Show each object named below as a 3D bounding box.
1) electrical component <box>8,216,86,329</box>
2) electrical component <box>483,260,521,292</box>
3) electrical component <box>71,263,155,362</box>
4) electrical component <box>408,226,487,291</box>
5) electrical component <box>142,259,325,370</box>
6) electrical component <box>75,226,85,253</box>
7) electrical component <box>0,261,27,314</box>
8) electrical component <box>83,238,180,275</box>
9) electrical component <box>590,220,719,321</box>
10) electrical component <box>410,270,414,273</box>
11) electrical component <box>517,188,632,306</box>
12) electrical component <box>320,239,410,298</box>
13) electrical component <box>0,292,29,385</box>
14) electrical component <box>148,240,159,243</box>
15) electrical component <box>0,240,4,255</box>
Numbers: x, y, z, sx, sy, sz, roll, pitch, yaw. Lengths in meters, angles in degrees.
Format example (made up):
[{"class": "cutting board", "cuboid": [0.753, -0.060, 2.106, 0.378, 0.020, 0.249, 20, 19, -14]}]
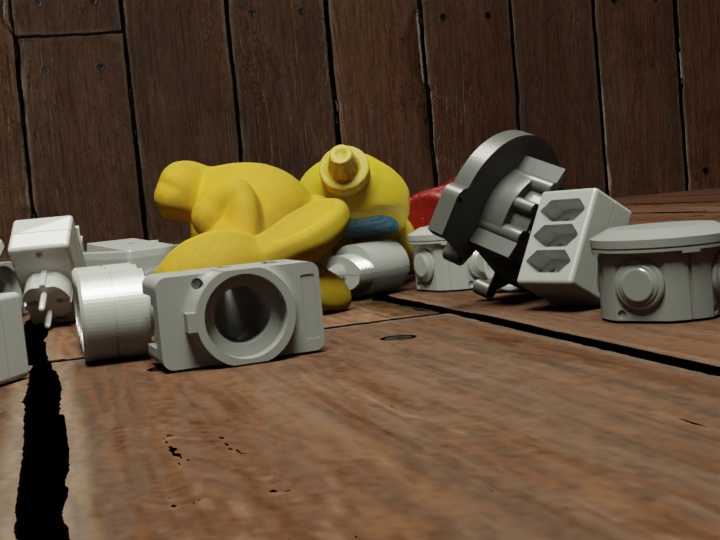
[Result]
[{"class": "electrical component", "cuboid": [-0.247, 0.013, 0.856, 0.047, 0.083, 0.075, -6, 42, -3]}, {"class": "electrical component", "cuboid": [0.128, -0.007, 0.836, 0.044, 0.044, 0.065, -3, 0, 30]}, {"class": "electrical component", "cuboid": [-0.141, 0.022, 0.679, 0.074, 0.052, 0.138, -6, 4, -16]}, {"class": "electrical component", "cuboid": [0.081, -0.012, 0.889, 0.080, 0.051, 0.080, -5, 4, 0]}, {"class": "electrical component", "cuboid": [-0.069, 0.023, 0.593, 0.089, 0.050, 0.056, -7, 4, -20]}, {"class": "electrical component", "cuboid": [-0.286, 0.002, 1.031, 0.042, 0.081, 0.063, -6, 27, -7]}, {"class": "electrical component", "cuboid": [-0.340, 0.021, 0.959, 0.056, 0.050, 0.089, -4, 4, 18]}, {"class": "electrical component", "cuboid": [-0.196, 0.003, 0.946, 0.096, 0.061, 0.062, -1, 6, 43]}, {"class": "electrical component", "cuboid": [0.174, 0.000, 0.614, 0.080, 0.051, 0.080, -5, 4, 0]}, {"class": "electrical component", "cuboid": [0.014, -0.026, 1.090, 0.096, 0.061, 0.061, -2, 6, 40]}, {"class": "electrical component", "cuboid": [0.151, -0.007, 0.699, 0.077, 0.065, 0.047, 27, -16, -34]}, {"class": "electrical component", "cuboid": [0.000, 0.000, 0.874, 0.043, 0.043, 0.081, -2, 5, 37]}, {"class": "electrical component", "cuboid": [-0.223, 0.038, 0.605, 0.083, 0.047, 0.076, -4, 5, 19]}, {"class": "electrical component", "cuboid": [-0.220, 0.002, 1.030, 0.066, 0.055, 0.048, -9, 5, -39]}, {"class": "electrical component", "cuboid": [-0.293, 0.010, 0.544, 0.186, 0.060, 0.105, -11, 34, 6]}]
